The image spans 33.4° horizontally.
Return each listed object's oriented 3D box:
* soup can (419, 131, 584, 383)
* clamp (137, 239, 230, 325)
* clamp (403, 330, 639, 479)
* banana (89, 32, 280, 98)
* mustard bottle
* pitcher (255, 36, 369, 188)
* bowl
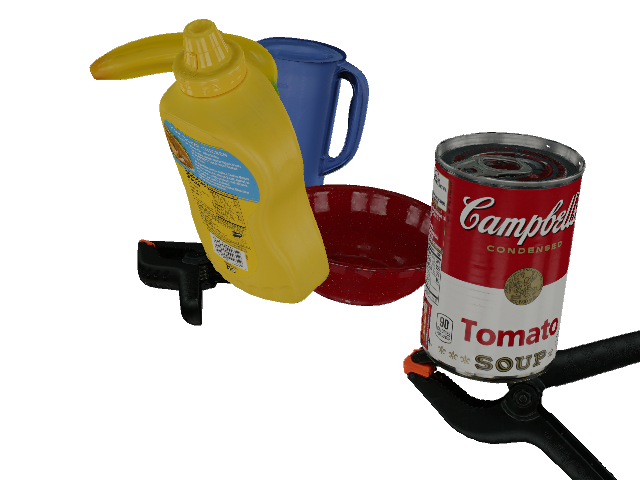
[{"bbox_3d":[0.084,0.007,0.506,0.068,0.102,0.068,2,24,-1],"label":"soup can"},{"bbox_3d":[-0.124,0.034,1.058,0.210,0.036,0.164,12,21,39],"label":"clamp"},{"bbox_3d":[0.138,0.110,0.695,0.172,0.120,0.039,5,-1,20],"label":"clamp"},{"bbox_3d":[-0.120,-0.170,1.009,0.198,0.037,0.069,9,45,19],"label":"banana"},{"bbox_3d":[-0.051,-0.050,0.647,0.096,0.191,0.058,30,59,35],"label":"mustard bottle"},{"bbox_3d":[-0.034,-0.140,1.420,0.144,0.243,0.149,-3,25,-22],"label":"pitcher"},{"bbox_3d":[0.032,0.009,0.897,0.162,0.055,0.162,6,26,-3],"label":"bowl"}]
